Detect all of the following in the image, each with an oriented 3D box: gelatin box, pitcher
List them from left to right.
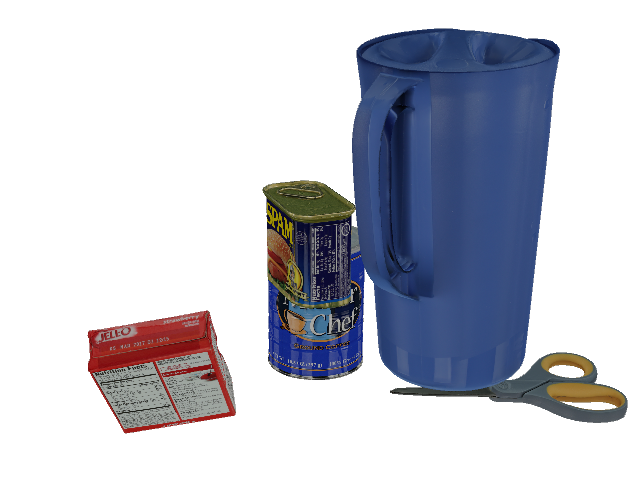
[{"bbox_3d":[-0.095,0.081,0.650,0.073,0.030,0.089,-10,-37,0],"label":"gelatin box"},{"bbox_3d":[0.087,-0.018,0.740,0.149,0.243,0.145,-5,22,-7],"label":"pitcher"}]

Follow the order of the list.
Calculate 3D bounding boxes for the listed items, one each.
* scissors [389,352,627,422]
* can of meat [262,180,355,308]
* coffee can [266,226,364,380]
[{"bbox_3d":[0.162,0.119,0.921,0.202,0.016,0.096,9,28,2],"label":"scissors"},{"bbox_3d":[-0.011,0.003,0.907,0.057,0.084,0.102,-7,20,-20],"label":"can of meat"},{"bbox_3d":[-0.005,0.061,1.118,0.103,0.140,0.103,0,19,0],"label":"coffee can"}]
